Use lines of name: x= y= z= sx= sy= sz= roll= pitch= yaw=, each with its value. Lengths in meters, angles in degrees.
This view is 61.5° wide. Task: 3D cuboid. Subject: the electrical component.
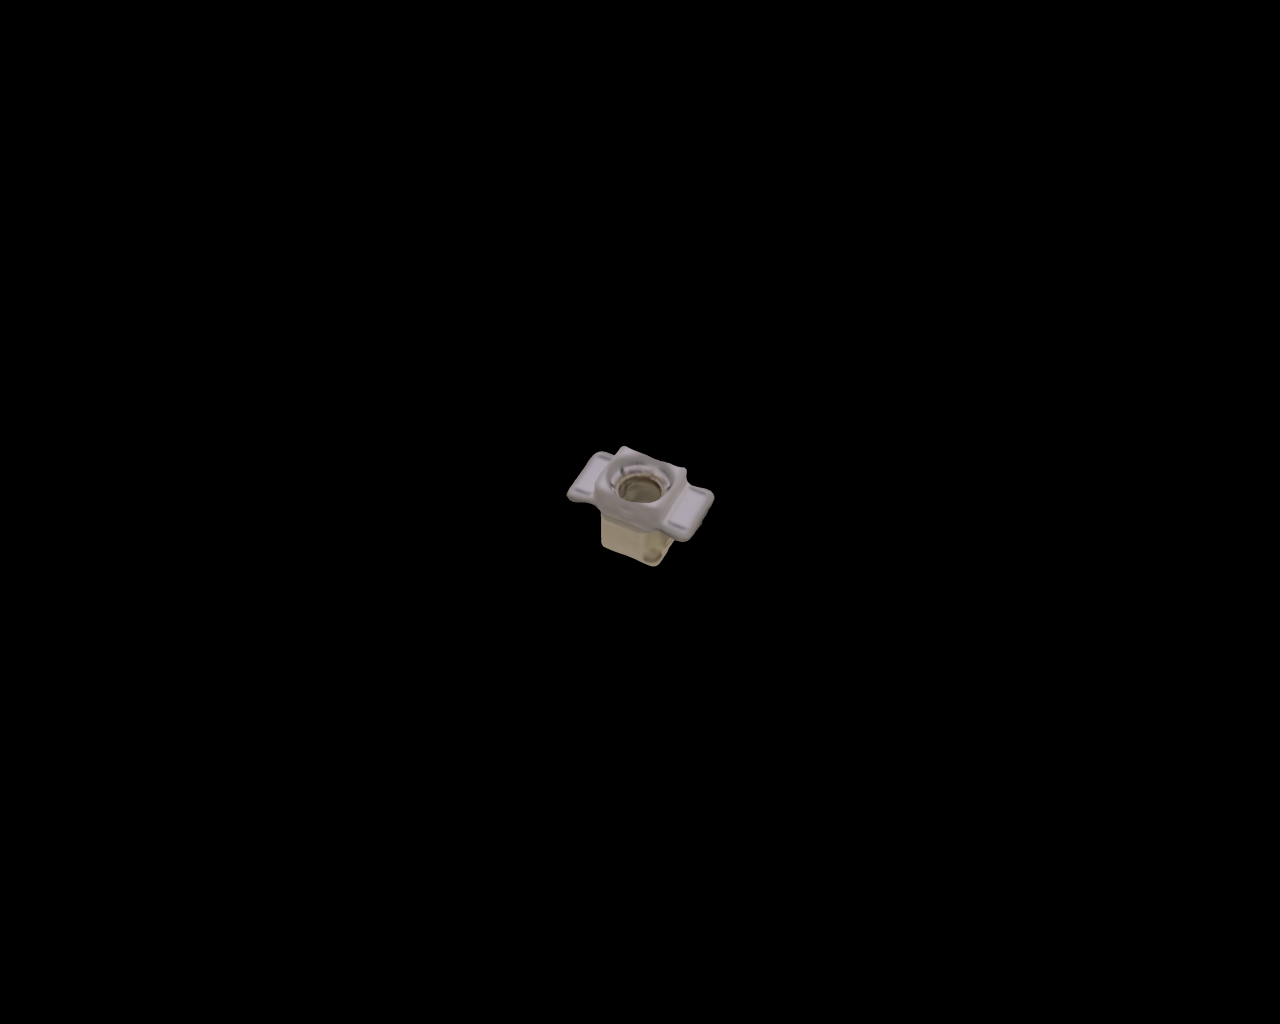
electrical component: x=0.001 y=-0.003 z=0.650 sx=0.081 sy=0.042 sz=0.063 roll=22 pitch=-38 yaw=18
